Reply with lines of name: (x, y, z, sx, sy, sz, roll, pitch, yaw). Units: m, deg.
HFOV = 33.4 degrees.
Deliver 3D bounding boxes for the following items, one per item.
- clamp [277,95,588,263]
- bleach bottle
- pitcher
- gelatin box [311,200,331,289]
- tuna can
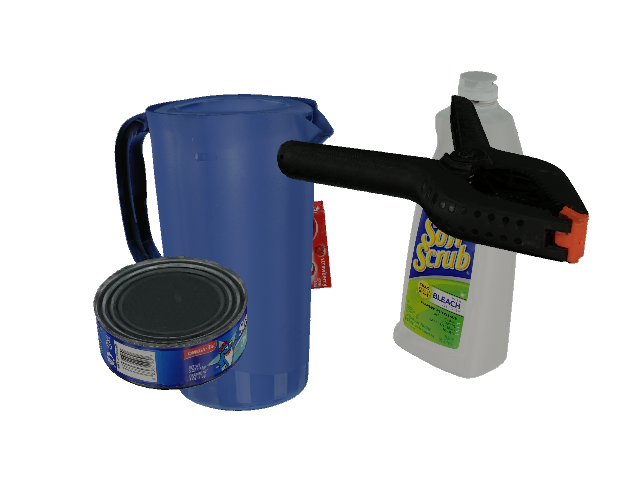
clamp: (0.080, -0.038, 0.680, 0.164, 0.036, 0.210, -15, 32, -23)
bleach bottle: (0.115, -0.016, 0.881, 0.067, 0.251, 0.103, -21, 32, -37)
pitcher: (-0.076, 0.005, 0.855, 0.144, 0.243, 0.149, -6, 15, -22)
gelatin box: (-0.029, 0.008, 1.074, 0.073, 0.089, 0.030, -6, 28, -2)
tuna can: (-0.084, 0.046, 0.605, 0.086, 0.034, 0.086, 1, 32, -1)
